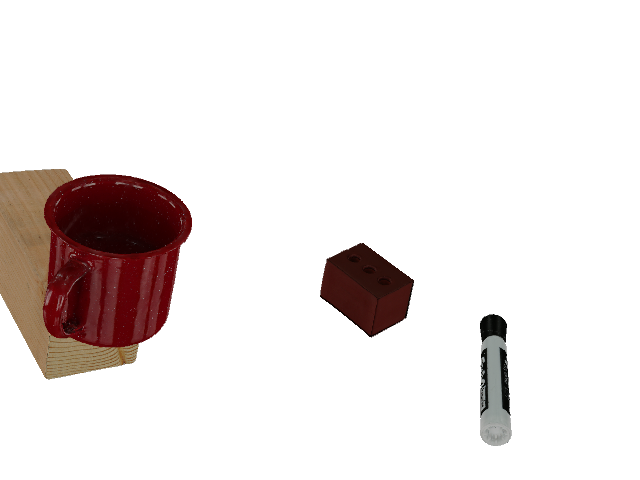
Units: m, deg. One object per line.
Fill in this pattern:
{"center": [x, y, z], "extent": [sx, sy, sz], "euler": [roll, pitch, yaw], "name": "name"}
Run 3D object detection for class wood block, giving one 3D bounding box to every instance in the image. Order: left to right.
{"center": [-0.249, 0.024, 1.006], "extent": [0.090, 0.091, 0.206], "euler": [-8, 38, -33], "name": "wood block"}

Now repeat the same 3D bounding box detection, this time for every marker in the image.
{"center": [0.114, 0.087, 0.699], "extent": [0.020, 0.020, 0.121], "euler": [0, 31, 9], "name": "marker"}

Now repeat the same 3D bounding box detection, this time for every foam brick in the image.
{"center": [0.046, 0.048, 1.065], "extent": [0.052, 0.051, 0.078], "euler": [-25, 47, -35], "name": "foam brick"}

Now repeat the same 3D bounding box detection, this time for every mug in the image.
{"center": [-0.140, 0.021, 0.688], "extent": [0.093, 0.082, 0.117], "euler": [21, 35, 11], "name": "mug"}
